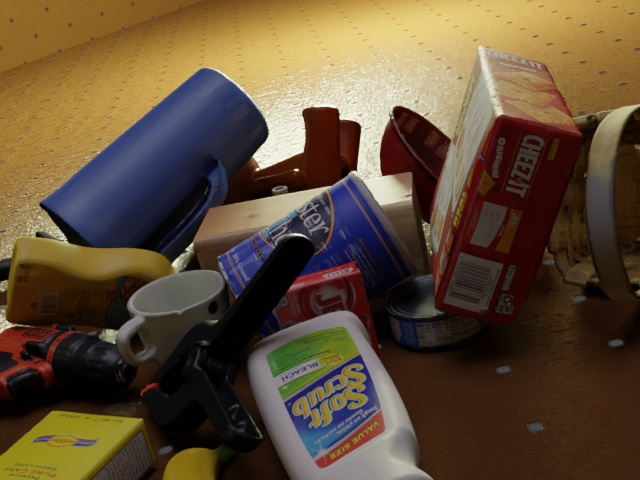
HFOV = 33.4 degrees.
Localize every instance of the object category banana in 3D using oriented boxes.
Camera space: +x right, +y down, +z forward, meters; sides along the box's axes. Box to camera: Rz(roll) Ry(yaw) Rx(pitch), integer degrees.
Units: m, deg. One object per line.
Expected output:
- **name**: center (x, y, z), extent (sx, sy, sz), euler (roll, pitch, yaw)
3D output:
- **banana**: center (-0.061, 0.174, 0.684), extent (0.069, 0.037, 0.198), euler (-19, 21, -15)

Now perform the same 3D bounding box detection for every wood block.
- **wood block**: center (-0.005, 0.006, 1.024), extent (0.206, 0.090, 0.090), euler (-10, 21, 10)

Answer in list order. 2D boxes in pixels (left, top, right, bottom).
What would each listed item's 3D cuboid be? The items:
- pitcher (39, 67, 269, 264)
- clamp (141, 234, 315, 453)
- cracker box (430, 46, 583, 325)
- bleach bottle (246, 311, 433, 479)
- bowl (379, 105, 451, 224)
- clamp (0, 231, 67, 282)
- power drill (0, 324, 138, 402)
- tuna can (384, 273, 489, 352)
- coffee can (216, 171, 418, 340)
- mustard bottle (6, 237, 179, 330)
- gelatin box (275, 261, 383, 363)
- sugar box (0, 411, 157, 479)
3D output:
- **pitcher**: center (-0.164, -0.066, 1.143), extent (0.242, 0.149, 0.145), euler (-46, 0, -14)
- **clamp**: center (-0.080, 0.102, 0.788), extent (0.210, 0.036, 0.164), euler (-37, 31, 46)
- **cracker box**: center (0.146, -0.051, 0.878), extent (0.072, 0.164, 0.213), euler (14, 24, -1)
- **bleach bottle**: center (0.024, 0.132, 0.711), extent (0.102, 0.068, 0.251), euler (-19, 23, -10)
- **bowl**: center (0.114, -0.064, 1.105), extent (0.055, 0.162, 0.162), euler (-45, 10, 21)
- **clamp**: center (-0.309, 0.016, 1.266), extent (0.172, 0.039, 0.120), euler (-2, 28, 21)
- **power drill**: center (-0.269, 0.132, 0.904), extent (0.185, 0.057, 0.187), euler (1, 21, 43)
- **tuna can**: center (0.099, 0.060, 0.895), extent (0.086, 0.034, 0.086), euler (-12, 20, 4)
- **coffee can**: center (-0.003, 0.021, 0.907), extent (0.140, 0.102, 0.103), euler (-32, 21, 1)
- **mustard bottle**: center (-0.196, 0.046, 1.013), extent (0.191, 0.096, 0.058), euler (6, 44, -18)
- **gelatin box**: center (0.005, 0.069, 0.848), extent (0.073, 0.089, 0.030), euler (-15, 19, -4)
- **sugar box**: center (-0.201, 0.184, 0.736), extent (0.093, 0.048, 0.176), euler (-2, 22, 29)
